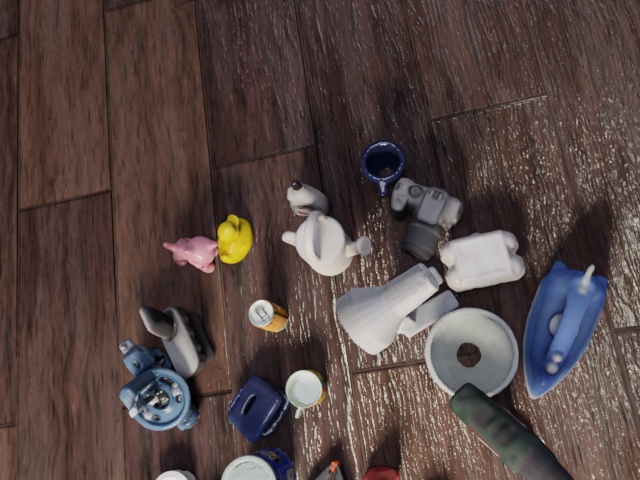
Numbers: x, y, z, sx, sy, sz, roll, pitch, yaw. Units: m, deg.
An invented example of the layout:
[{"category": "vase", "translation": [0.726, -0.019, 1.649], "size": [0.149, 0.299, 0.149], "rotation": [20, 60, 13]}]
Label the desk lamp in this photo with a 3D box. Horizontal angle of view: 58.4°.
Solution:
[{"category": "desk lamp", "translation": [0.144, 0.117, 1.051], "size": [0.203, 0.214, 0.118], "rotation": [-33, 72, 2]}]

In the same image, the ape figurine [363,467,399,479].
[{"category": "ape figurine", "translation": [0.111, 0.450, 1.038], "size": [0.076, 0.092, 0.078], "rotation": [42, 88, 18]}]

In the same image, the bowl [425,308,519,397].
[{"category": "bowl", "translation": [0.281, 0.213, 1.071], "size": [0.167, 0.075, 0.167], "rotation": [-3, 76, 11]}]

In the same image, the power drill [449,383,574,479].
[{"category": "power drill", "translation": [0.319, 0.335, 0.962], "size": [0.229, 0.209, 0.075], "rotation": [40, 87, 18]}]

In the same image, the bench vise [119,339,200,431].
[{"category": "bench vise", "translation": [-0.345, 0.287, 1.107], "size": [0.207, 0.220, 0.121], "rotation": [31, 84, 17]}]

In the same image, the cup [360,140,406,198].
[{"category": "cup", "translation": [0.134, -0.134, 1.178], "size": [0.091, 0.095, 0.118], "rotation": [-3, 76, 11]}]

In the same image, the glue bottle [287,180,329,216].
[{"category": "glue bottle", "translation": [-0.033, -0.088, 1.160], "size": [0.078, 0.173, 0.037], "rotation": [-3, 76, 11]}]

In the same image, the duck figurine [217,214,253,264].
[{"category": "duck figurine", "translation": [-0.190, -0.005, 1.218], "size": [0.077, 0.086, 0.104], "rotation": [13, 79, 15]}]

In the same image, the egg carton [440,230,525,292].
[{"category": "egg carton", "translation": [0.313, 0.039, 1.111], "size": [0.150, 0.069, 0.107], "rotation": [-14, 74, 8]}]

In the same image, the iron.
[{"category": "iron", "translation": [0.431, 0.162, 1.018], "size": [0.118, 0.141, 0.258], "rotation": [20, 81, 16]}]

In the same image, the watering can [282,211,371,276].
[{"category": "watering can", "translation": [0.011, 0.002, 1.118], "size": [0.172, 0.194, 0.101], "rotation": [-13, 74, 8]}]

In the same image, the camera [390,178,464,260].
[{"category": "camera", "translation": [0.198, -0.040, 1.138], "size": [0.143, 0.101, 0.137], "rotation": [22, 82, 16]}]

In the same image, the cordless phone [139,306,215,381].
[{"category": "cordless phone", "translation": [-0.297, 0.200, 1.137], "size": [0.094, 0.185, 0.147], "rotation": [-34, 72, 2]}]

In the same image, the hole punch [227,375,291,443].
[{"category": "hole punch", "translation": [-0.126, 0.329, 1.118], "size": [0.101, 0.091, 0.109], "rotation": [30, 84, 17]}]

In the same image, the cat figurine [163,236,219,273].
[{"category": "cat figurine", "translation": [-0.268, 0.023, 1.211], "size": [0.127, 0.118, 0.067], "rotation": [11, 79, 14]}]
